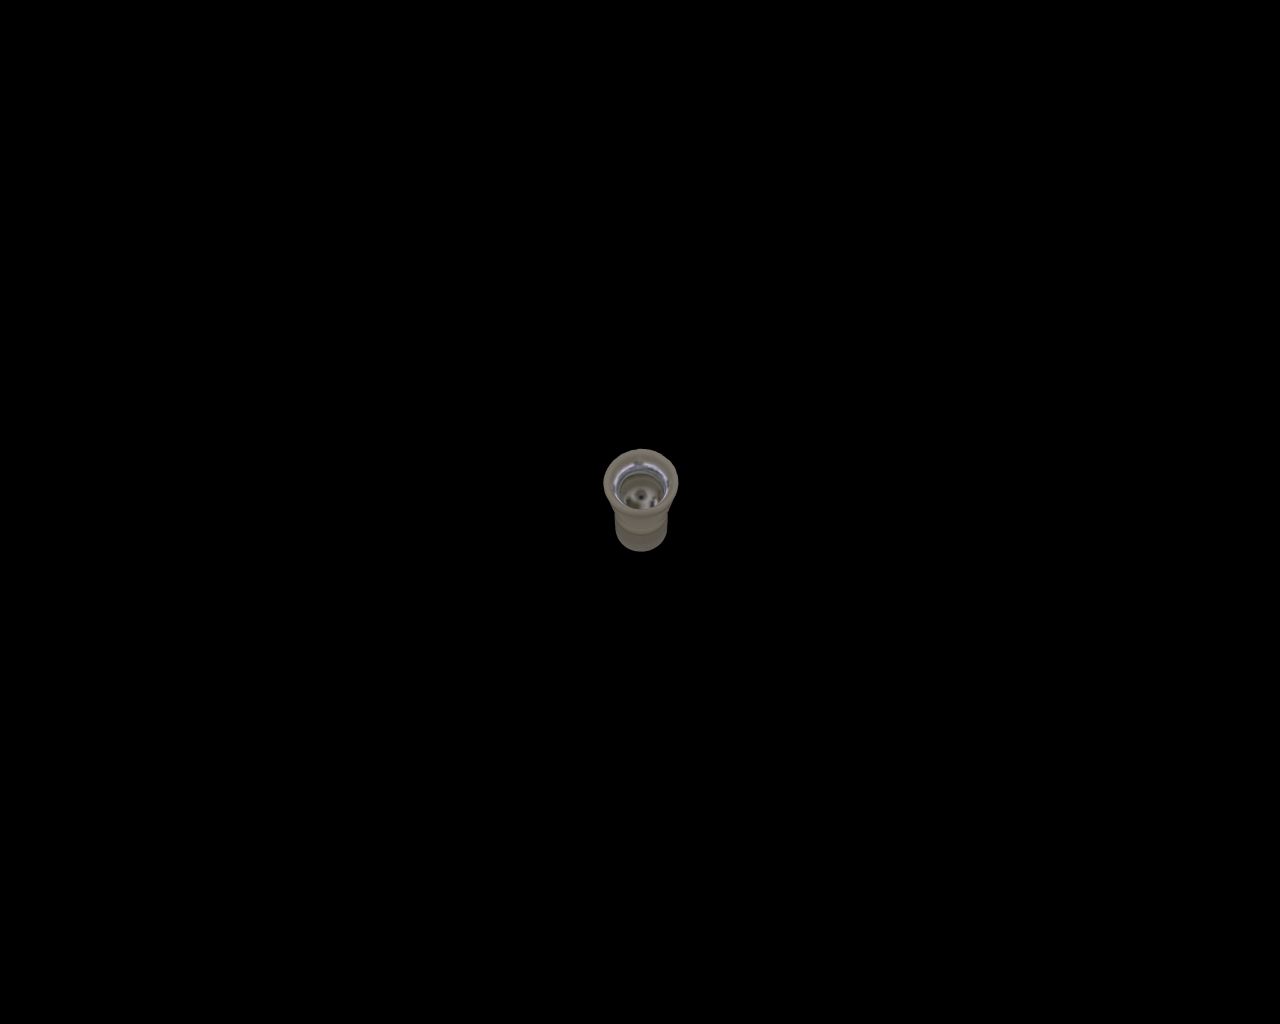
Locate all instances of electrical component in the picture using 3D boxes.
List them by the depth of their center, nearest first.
[{"bbox_3d":[0.001,-0.003,0.650,0.044,0.044,0.065,0,-30,0],"label":"electrical component"}]
